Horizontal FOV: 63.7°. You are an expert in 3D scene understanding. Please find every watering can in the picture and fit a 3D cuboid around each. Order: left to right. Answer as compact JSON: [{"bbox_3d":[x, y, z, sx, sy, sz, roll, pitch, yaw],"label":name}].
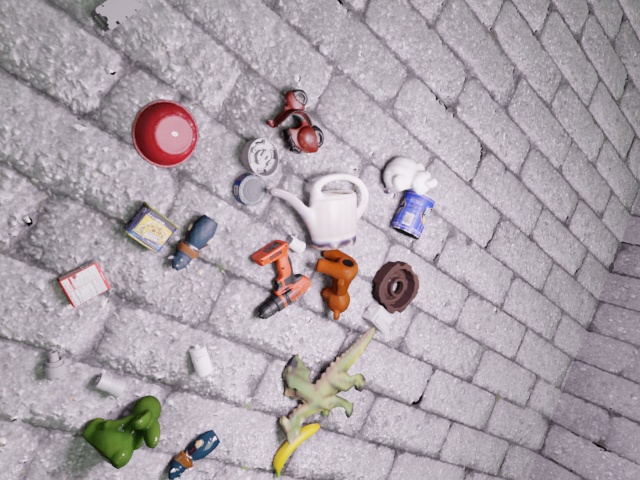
[{"bbox_3d":[0.004,-0.074,1.472,0.350,0.104,0.222,-11,106,-35],"label":"watering can"}]

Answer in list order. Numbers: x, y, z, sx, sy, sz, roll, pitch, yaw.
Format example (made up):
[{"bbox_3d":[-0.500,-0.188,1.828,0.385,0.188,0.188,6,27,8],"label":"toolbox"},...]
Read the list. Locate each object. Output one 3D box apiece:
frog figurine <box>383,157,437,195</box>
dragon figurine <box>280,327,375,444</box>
[{"bbox_3d":[0.281,-0.198,1.616,0.139,0.160,0.121,-25,112,-29],"label":"frog figurine"},{"bbox_3d":[0.003,0.424,1.578,0.241,0.122,0.413,27,82,-29],"label":"dragon figurine"}]
